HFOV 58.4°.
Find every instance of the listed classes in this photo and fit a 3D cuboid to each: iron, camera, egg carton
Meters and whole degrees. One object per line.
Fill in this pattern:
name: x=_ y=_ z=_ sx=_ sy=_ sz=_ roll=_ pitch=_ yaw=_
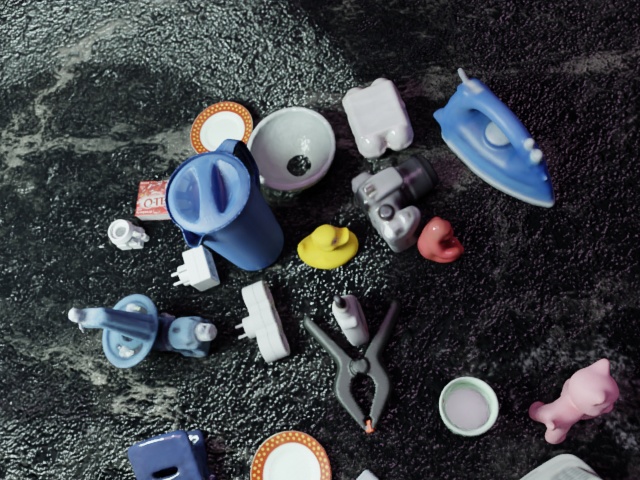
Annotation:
iron: x=0.304 y=-0.173 z=0.947 sx=0.118 sy=0.142 sz=0.257 roll=-38 pitch=67 yaw=-3
camera: x=0.139 y=-0.077 z=0.971 sx=0.137 sy=0.101 sz=0.143 roll=-33 pitch=67 yaw=-1
egg carton: x=0.107 y=-0.222 z=1.047 sx=0.107 sy=0.069 sz=0.150 roll=-19 pitch=68 yaw=5

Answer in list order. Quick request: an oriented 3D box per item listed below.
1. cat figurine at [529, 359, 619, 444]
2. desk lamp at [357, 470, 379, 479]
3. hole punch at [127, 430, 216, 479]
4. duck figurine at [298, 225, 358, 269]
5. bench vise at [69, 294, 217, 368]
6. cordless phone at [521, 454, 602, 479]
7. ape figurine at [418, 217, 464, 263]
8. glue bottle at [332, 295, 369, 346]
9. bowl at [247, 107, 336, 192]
cat figurine: x=0.363 y=0.227 z=0.803 sx=0.128 sy=0.118 sz=0.067 roll=-37 pitch=67 yaw=-2
desk lamp: x=0.016 y=0.416 z=0.759 sx=0.117 sy=0.214 sz=0.203 roll=38 pitch=82 yaw=22
hole punch: x=-0.233 y=0.357 z=0.902 sx=0.108 sy=0.091 sz=0.101 roll=-19 pitch=68 yaw=5
duck figurine: x=0.009 y=0.003 z=0.978 sx=0.104 sy=0.086 sz=0.077 roll=-11 pitch=69 yaw=8
bench vise: x=-0.281 y=0.132 z=0.923 sx=0.207 sy=0.220 sz=0.121 roll=-18 pitch=68 yaw=6
cordless phone: x=0.307 y=0.347 z=0.736 sx=0.147 sy=0.185 sz=0.094 roll=-36 pitch=67 yaw=-2
ape figurine: x=0.196 y=-0.005 z=0.937 sx=0.076 sy=0.092 sz=0.078 roll=-7 pitch=69 yaw=10
glue bottle: x=0.042 y=0.113 z=0.884 sx=0.037 sy=0.173 sz=0.078 roll=-21 pitch=67 yaw=5
bowl: x=-0.047 y=-0.155 z=1.054 sx=0.167 sy=0.075 sz=0.167 roll=-4 pitch=70 yaw=11
